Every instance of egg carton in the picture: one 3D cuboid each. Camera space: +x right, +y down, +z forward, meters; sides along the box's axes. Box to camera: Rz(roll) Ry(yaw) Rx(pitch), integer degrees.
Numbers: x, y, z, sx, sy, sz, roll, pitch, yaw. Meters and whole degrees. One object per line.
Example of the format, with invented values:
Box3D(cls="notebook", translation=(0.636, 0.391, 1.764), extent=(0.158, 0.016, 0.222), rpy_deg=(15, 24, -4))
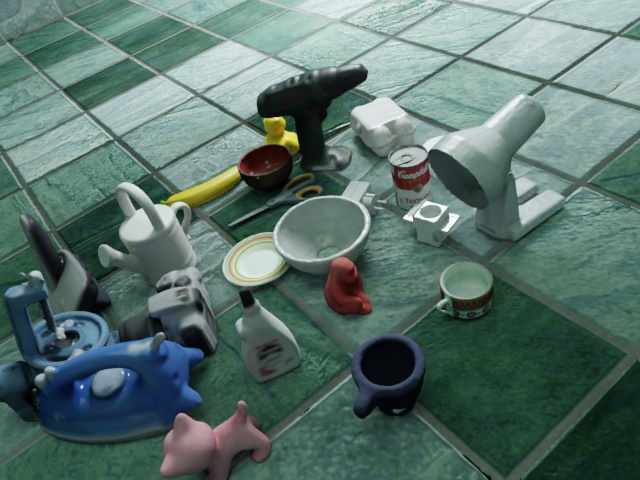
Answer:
Box3D(cls="egg carton", translation=(0.127, -0.238, 1.194), extent=(0.107, 0.069, 0.150), rpy_deg=(-24, 42, -8))

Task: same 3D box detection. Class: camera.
Box3D(cls="camera", translation=(-0.243, 0.119, 0.898), extent=(0.137, 0.101, 0.143), rpy_deg=(-19, 41, -3))

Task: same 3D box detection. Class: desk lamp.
Box3D(cls="desk lamp", translation=(0.276, -0.105, 0.889), extent=(0.203, 0.214, 0.117), rpy_deg=(-32, 43, -17))

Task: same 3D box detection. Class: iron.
Box3D(cls="iron", translation=(-0.299, 0.200, 0.796), extent=(0.258, 0.142, 0.118), rpy_deg=(-15, 41, 2))

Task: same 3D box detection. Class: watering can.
Box3D(cls="watering can", translation=(-0.297, -0.012, 0.988), extent=(0.100, 0.194, 0.173), rpy_deg=(3, 45, 22))

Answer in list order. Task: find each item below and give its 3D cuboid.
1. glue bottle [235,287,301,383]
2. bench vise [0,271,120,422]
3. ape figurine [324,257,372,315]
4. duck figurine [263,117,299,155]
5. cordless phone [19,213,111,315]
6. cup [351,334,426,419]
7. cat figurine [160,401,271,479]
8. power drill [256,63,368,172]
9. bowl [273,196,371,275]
Box3D(cls="glue bottle", translation=(-0.081, 0.125, 0.783), extent=(0.078, 0.173, 0.037), rpy_deg=(-26, 42, -10))
Box3D(cls="bench vise", translation=(-0.403, 0.157, 0.817), extent=(0.121, 0.220, 0.208), rpy_deg=(24, 55, 37))
Box3D(cls="ape figurine", translation=(0.039, 0.066, 0.871), extent=(0.076, 0.092, 0.078), rpy_deg=(5, 45, 23))
Box3D(cls="duck figurine", translation=(-0.091, -0.234, 1.248), extent=(0.077, 0.086, 0.104), rpy_deg=(-30, 43, -15))
Box3D(cls="cordless phone", translation=(-0.452, 0.050, 0.977), extent=(0.094, 0.185, 0.147), rpy_deg=(-39, 46, -24))
Box3D(cls="cup", translation=(0.084, 0.189, 0.718), extent=(0.091, 0.095, 0.118), rpy_deg=(17, 51, 33))
Box3D(cls="cat figurine", translation=(-0.136, 0.248, 0.708), extent=(0.128, 0.118, 0.067), rpy_deg=(-32, 43, -17))
Box3D(cls="power drill", translation=(-0.002, -0.242, 1.134), extent=(0.229, 0.209, 0.075), rpy_deg=(-2, 43, 16))
Box3D(cls="bowl", translation=(0.009, 0.003, 0.963), extent=(0.167, 0.075, 0.167), rpy_deg=(-9, 42, 8))
